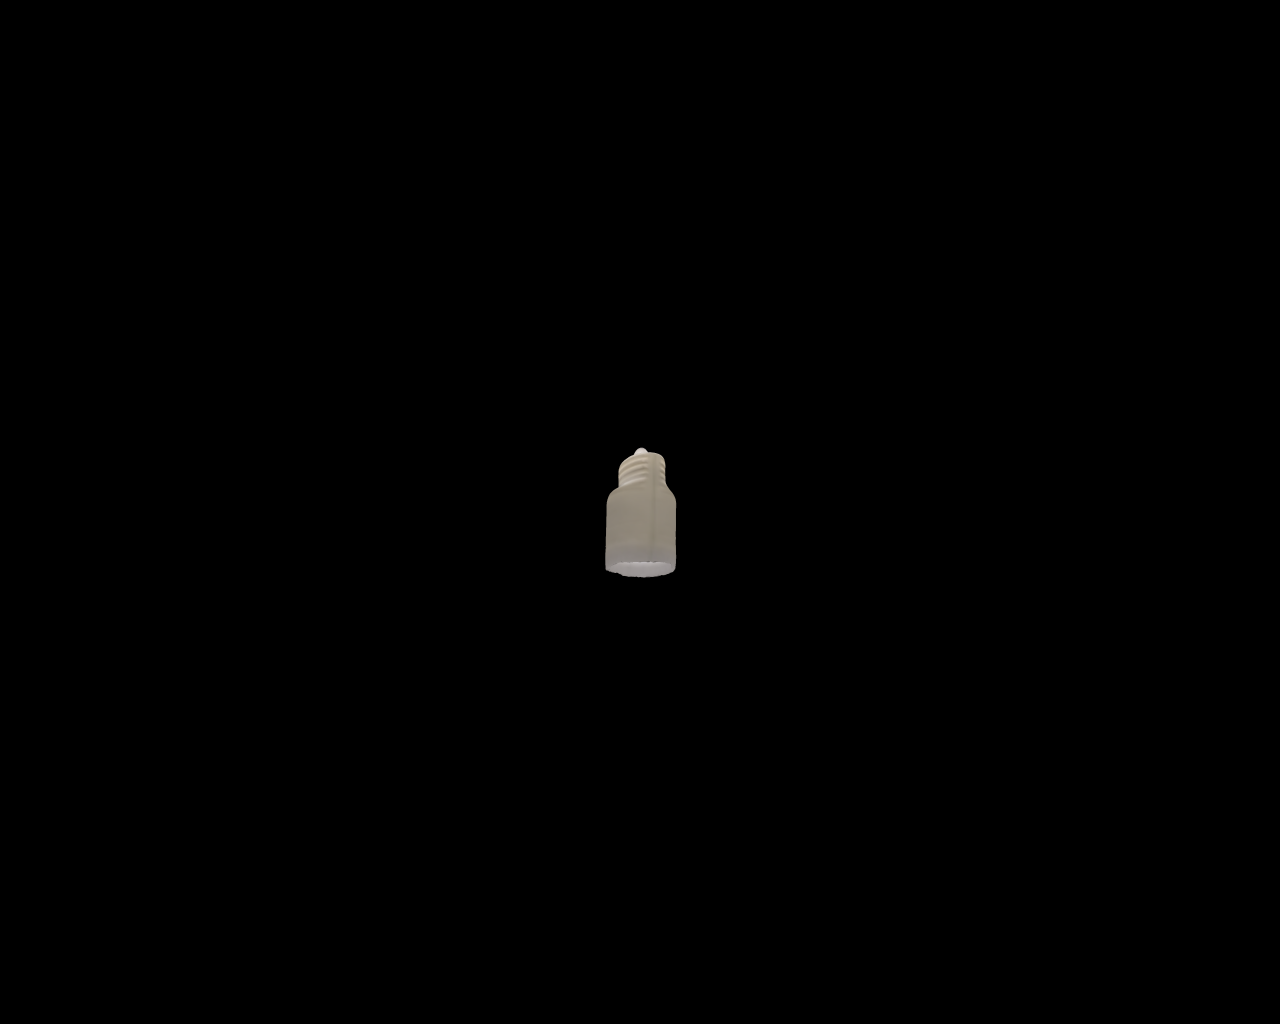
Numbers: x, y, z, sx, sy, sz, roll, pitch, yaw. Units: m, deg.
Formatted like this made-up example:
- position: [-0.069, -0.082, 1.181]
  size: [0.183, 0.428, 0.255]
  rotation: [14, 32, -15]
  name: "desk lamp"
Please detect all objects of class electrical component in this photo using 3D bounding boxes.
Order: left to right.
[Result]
- position: [0.001, -0.003, 0.650]
  size: [0.043, 0.081, 0.043]
  rotation: [0, -18, 0]
  name: "electrical component"
